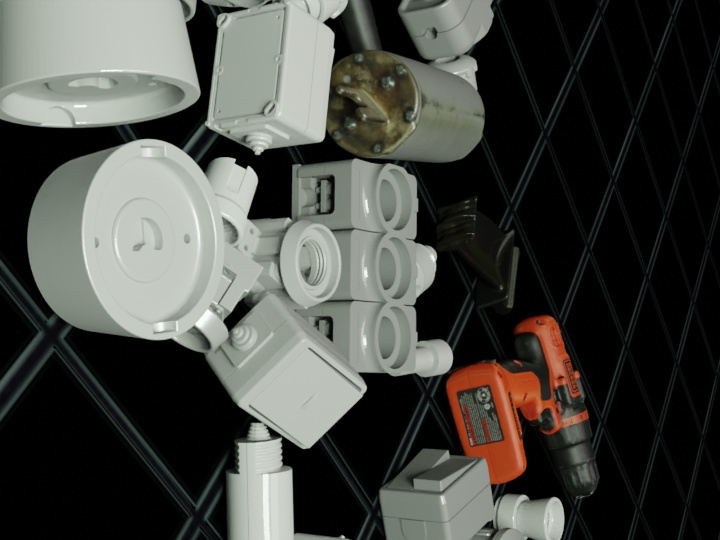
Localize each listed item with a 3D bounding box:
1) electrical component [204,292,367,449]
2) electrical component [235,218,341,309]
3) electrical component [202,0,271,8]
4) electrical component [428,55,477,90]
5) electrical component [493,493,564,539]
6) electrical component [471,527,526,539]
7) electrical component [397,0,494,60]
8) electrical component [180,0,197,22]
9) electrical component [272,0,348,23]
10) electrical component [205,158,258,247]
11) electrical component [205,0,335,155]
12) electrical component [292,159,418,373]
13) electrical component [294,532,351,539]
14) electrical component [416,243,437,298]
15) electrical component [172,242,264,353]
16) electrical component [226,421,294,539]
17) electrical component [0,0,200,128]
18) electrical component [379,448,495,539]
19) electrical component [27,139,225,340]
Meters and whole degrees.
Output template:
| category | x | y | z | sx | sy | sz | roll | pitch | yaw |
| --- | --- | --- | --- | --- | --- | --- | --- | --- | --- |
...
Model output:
| category | x | y | z | sx | sy | sz | roll | pitch | yaw |
| --- | --- | --- | --- | --- | --- | --- | --- | --- | --- |
| electrical component | -0.049 | 0.065 | 0.693 | 0.062 | 0.061 | 0.096 | -44 | 136 | 2 |
| electrical component | -0.050 | -0.004 | 0.722 | 0.078 | 0.057 | 0.058 | 46 | 51 | -45 |
| electrical component | -0.078 | -0.209 | 0.676 | 0.079 | 0.077 | 0.044 | 51 | 47 | -41 |
| electrical component | 0.082 | -0.156 | 0.946 | 0.048 | 0.048 | 0.062 | -46 | 131 | -48 |
| electrical component | 0.161 | 0.237 | 1.026 | 0.045 | 0.055 | 0.045 | 6 | 82 | -56 |
| electrical component | 0.117 | 0.269 | 0.960 | 0.080 | 0.051 | 0.080 | 6 | 83 | -56 |
| electrical component | 0.078 | -0.230 | 0.935 | 0.059 | 0.054 | 0.095 | 57 | 44 | -38 |
| electrical component | -0.118 | -0.178 | 0.649 | 0.040 | 0.040 | 0.046 | 29 | 58 | -52 |
| electrical component | -0.041 | -0.191 | 0.762 | 0.062 | 0.048 | 0.048 | -48 | 127 | -38 |
| electrical component | -0.088 | -0.043 | 0.685 | 0.040 | 0.040 | 0.046 | 53 | 41 | -41 |
| electrical component | -0.057 | -0.120 | 0.714 | 0.061 | 0.062 | 0.096 | 21 | 70 | -54 |
| electrical component | 0.000 | 0.000 | 0.793 | 0.089 | 0.062 | 0.150 | 8 | 81 | -56 |
| electrical component | -0.021 | 0.228 | 0.746 | 0.061 | 0.061 | 0.096 | 56 | 44 | -38 |
| electrical component | 0.042 | -0.002 | 0.873 | 0.062 | 0.043 | 0.043 | -35 | 117 | -53 |
| electrical component | -0.094 | 0.016 | 0.657 | 0.048 | 0.066 | 0.055 | 35 | 61 | -10 |
| electrical component | -0.066 | 0.140 | 0.700 | 0.043 | 0.043 | 0.081 | 1 | 86 | -57 |
| electrical component | -0.139 | -0.115 | 0.554 | 0.108 | 0.108 | 0.060 | 0 | 81 | -57 |
| electrical component | 0.066 | 0.184 | 0.879 | 0.096 | 0.062 | 0.061 | -24 | 108 | -55 |
| electrical component | -0.133 | -0.015 | 0.594 | 0.108 | 0.060 | 0.108 | 6 | 83 | -56 |
